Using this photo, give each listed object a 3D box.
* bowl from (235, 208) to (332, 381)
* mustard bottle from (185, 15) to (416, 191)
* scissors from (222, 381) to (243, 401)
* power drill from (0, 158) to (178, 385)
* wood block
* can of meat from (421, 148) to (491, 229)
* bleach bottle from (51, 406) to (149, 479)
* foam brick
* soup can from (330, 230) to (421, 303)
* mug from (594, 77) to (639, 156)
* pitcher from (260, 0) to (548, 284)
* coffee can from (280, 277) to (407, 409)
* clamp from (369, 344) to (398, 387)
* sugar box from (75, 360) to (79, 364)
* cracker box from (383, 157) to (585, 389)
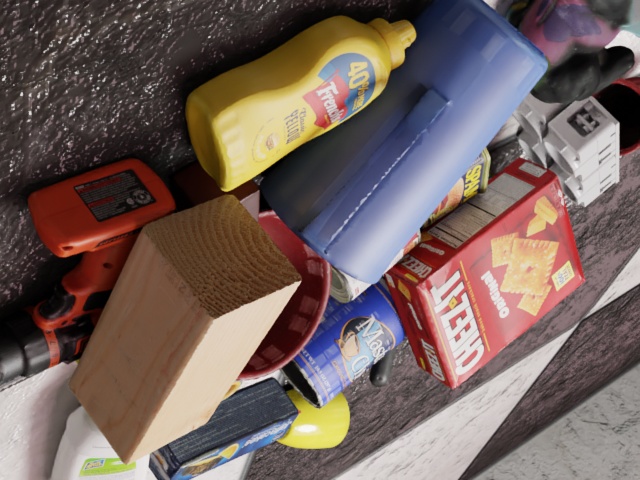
[{"bbox_3d":[-0.067,0.043,0.968,0.161,0.055,0.162,-16,115,-37],"label":"bowl"},{"bbox_3d":[-0.007,-0.116,0.805,0.191,0.058,0.096,-32,151,-18],"label":"mustard bottle"},{"bbox_3d":[-0.100,0.145,1.174,0.096,0.016,0.202,-44,170,-8],"label":"scissors"},{"bbox_3d":[-0.191,0.031,0.802,0.184,0.057,0.188,-26,158,-38],"label":"power drill"},{"bbox_3d":[-0.110,0.072,0.822,0.090,0.090,0.206,-24,157,-42],"label":"wood block"},{"bbox_3d":[0.126,-0.065,1.116,0.084,0.057,0.102,-33,157,-10],"label":"can of meat"},{"bbox_3d":[-0.208,0.210,1.062,0.102,0.068,0.251,-7,151,-24],"label":"bleach bottle"},{"bbox_3d":[-0.084,-0.026,0.865,0.053,0.051,0.078,-32,157,-19],"label":"foam brick"},{"bbox_3d":[0.044,0.008,1.094,0.102,0.068,0.068,-40,159,-20],"label":"soup can"},{"bbox_3d":[0.379,-0.151,1.282,0.081,0.117,0.093,-20,113,-50],"label":"mug"},{"bbox_3d":[0.071,-0.088,0.884,0.144,0.149,0.243,27,110,-42],"label":"pitcher"},{"bbox_3d":[0.021,0.108,1.208,0.140,0.103,0.103,-38,158,-15],"label":"coffee can"},{"bbox_3d":[0.092,0.094,1.313,0.039,0.120,0.172,10,123,-4],"label":"clamp"},{"bbox_3d":[-0.146,0.095,1.009,0.093,0.048,0.176,-43,157,12],"label":"sugar box"},{"bbox_3d":[0.186,0.037,1.181,0.213,0.072,0.164,-37,128,-18],"label":"cracker box"}]
